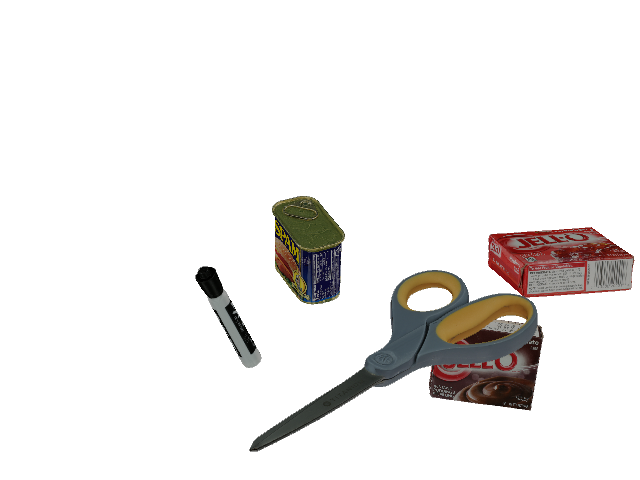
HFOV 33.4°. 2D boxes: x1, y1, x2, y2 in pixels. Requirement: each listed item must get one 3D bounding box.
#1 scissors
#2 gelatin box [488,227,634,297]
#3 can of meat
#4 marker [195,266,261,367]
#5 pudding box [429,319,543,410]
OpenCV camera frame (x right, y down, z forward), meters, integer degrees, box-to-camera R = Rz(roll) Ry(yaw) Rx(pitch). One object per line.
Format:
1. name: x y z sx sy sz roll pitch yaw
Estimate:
1. scissors: 0.032 0.061 0.613 0.201 0.016 0.096 -16 33 -23
2. gelatin box: 0.181 0.015 0.812 0.089 0.030 0.073 -3 18 -10
3. can of meat: -0.015 0.012 1.217 0.057 0.084 0.102 -15 39 -21
4. marker: -0.081 0.067 0.940 0.020 0.121 0.020 -13 41 12
5. pudding box: 0.179 0.131 1.160 0.113 0.090 0.039 6 23 4
